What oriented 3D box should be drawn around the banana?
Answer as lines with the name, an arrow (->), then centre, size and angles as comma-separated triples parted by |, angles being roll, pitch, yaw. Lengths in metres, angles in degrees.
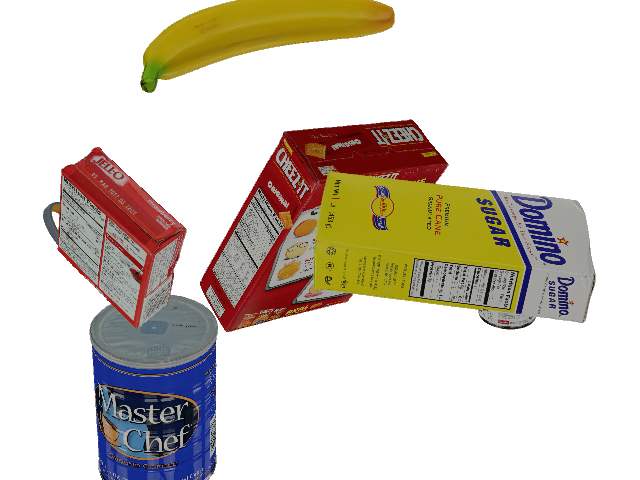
banana -> -0.046, -0.144, 0.755 | 0.197, 0.037, 0.070 | -21, 52, -21

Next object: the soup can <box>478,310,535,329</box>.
soup can -> 0.213, 0.040, 1.198 | 0.068, 0.102, 0.068 | -1, 29, 1

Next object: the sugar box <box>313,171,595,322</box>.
sugar box -> 0.086, 0.002, 0.704 | 0.176, 0.048, 0.093 | 4, 34, 4

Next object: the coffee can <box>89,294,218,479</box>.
coffee can -> -0.137, 0.130, 0.893 | 0.103, 0.140, 0.103 | 2, 28, -1

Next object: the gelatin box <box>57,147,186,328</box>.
gelatin box -> -0.117, -0.001, 0.620 | 0.030, 0.073, 0.089 | -39, -16, -33

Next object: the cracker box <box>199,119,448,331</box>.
cracker box -> -0.002, -0.015, 1.016 | 0.163, 0.072, 0.214 | -11, -34, -40

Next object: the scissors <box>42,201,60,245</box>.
scissors -> -0.218, 0.030, 1.146 | 0.016, 0.201, 0.096 | -28, 22, 31
